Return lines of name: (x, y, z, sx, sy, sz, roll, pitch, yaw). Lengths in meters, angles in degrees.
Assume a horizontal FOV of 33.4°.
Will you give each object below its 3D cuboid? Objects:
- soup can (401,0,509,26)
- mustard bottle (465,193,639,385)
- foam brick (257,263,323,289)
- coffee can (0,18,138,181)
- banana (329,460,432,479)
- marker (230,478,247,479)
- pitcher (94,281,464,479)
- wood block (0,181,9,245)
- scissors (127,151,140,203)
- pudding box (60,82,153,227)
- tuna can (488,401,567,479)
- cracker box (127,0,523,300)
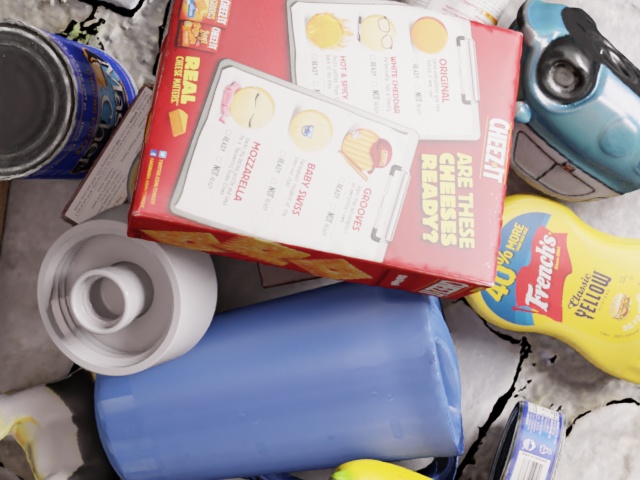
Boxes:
soup can: (0.084, -0.146, 0.736, 0.068, 0.068, 0.102, 27, 96, 5)
mustard bottle: (0.155, 0.021, 0.743, 0.191, 0.058, 0.096, 23, 101, 5)
foam brick: (-0.005, 0.001, 0.765, 0.078, 0.051, 0.053, -12, 92, 7)
coffee can: (-0.192, -0.092, 0.737, 0.103, 0.140, 0.103, 0, 93, 7)
banana: (0.081, 0.185, 0.688, 0.197, 0.069, 0.037, 26, 102, -16)
marker: (-0.089, 0.176, 0.803, 0.121, 0.020, 0.020, 13, 95, 6)
pitcher: (-0.023, 0.111, 0.742, 0.243, 0.145, 0.149, -12, 66, 11)
wood block: (-0.296, 0.025, 0.784, 0.091, 0.090, 0.206, 10, 94, 6)
scissors: (-0.085, -0.095, 0.694, 0.096, 0.016, 0.202, -6, 90, 10)
pudding box: (-0.129, -0.055, 0.757, 0.039, 0.090, 0.113, 32, 97, 3)
tuna can: (0.141, 0.156, 0.739, 0.034, 0.086, 0.086, 18, 96, 7)
cracker box: (0.004, -0.064, 0.645, 0.213, 0.072, 0.164, 11, 77, -11)
